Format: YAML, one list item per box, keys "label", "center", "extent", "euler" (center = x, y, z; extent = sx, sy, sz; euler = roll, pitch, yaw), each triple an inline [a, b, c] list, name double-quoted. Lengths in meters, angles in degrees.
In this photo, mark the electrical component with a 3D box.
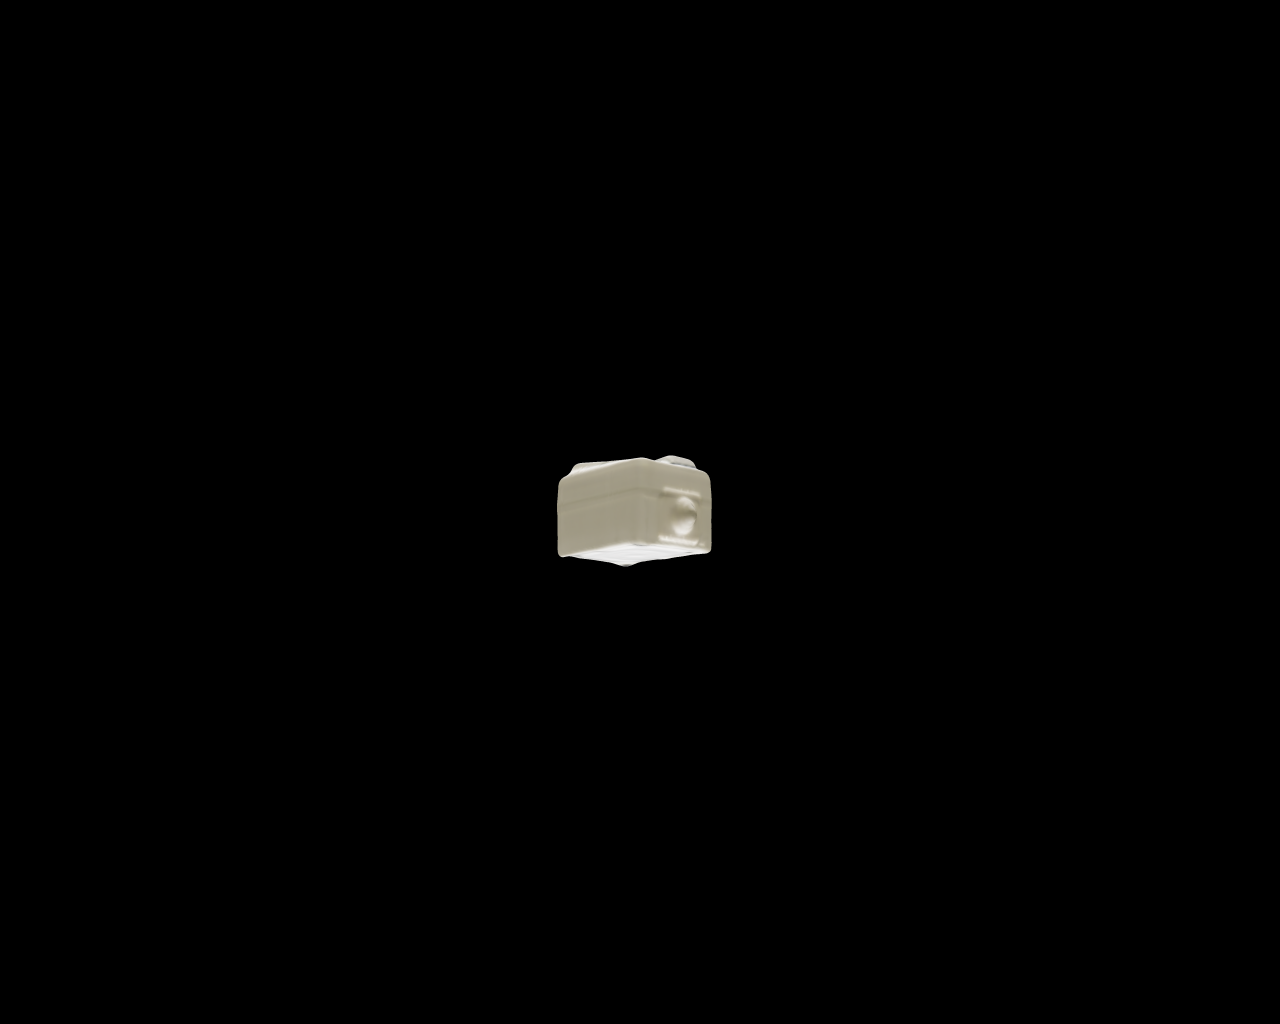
- label: "electrical component"
  center: [0.001, -0.003, 0.650]
  extent: [0.062, 0.061, 0.096]
  euler: [10, -14, -42]
